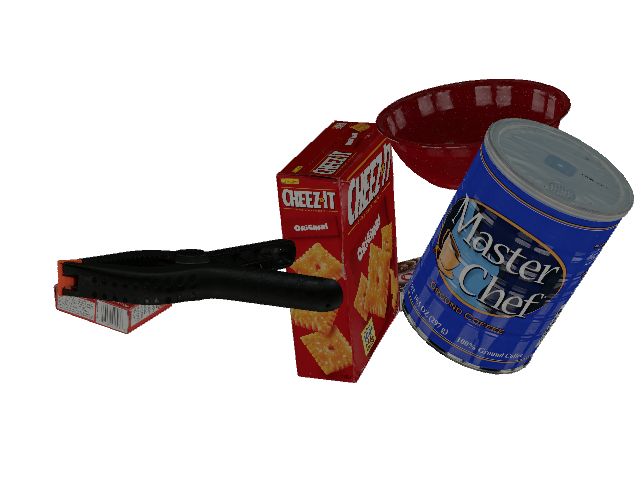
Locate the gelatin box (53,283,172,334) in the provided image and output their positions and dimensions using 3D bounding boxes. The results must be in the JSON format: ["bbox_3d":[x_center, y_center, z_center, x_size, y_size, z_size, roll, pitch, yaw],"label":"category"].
[{"bbox_3d":[-0.198,0.052,1.024,0.089,0.030,0.073,16,25,24],"label":"gelatin box"}]

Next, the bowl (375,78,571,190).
[{"bbox_3d":[0.130,-0.085,0.899,0.162,0.055,0.162,-9,25,4],"label":"bowl"}]

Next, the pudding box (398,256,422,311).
[{"bbox_3d":[0.144,0.061,1.585,0.113,0.039,0.090,-16,24,-20],"label":"pudding box"}]

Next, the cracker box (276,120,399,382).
[{"bbox_3d":[0.025,0.007,1.058,0.072,0.214,0.164,5,26,20],"label":"cracker box"}]

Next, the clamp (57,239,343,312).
[{"bbox_3d":[-0.092,0.028,0.818,0.209,0.036,0.165,-2,11,-21],"label":"clamp"}]

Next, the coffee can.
[{"bbox_3d":[0.128,0.004,0.714,0.102,0.140,0.103,17,33,-12],"label":"coffee can"}]
